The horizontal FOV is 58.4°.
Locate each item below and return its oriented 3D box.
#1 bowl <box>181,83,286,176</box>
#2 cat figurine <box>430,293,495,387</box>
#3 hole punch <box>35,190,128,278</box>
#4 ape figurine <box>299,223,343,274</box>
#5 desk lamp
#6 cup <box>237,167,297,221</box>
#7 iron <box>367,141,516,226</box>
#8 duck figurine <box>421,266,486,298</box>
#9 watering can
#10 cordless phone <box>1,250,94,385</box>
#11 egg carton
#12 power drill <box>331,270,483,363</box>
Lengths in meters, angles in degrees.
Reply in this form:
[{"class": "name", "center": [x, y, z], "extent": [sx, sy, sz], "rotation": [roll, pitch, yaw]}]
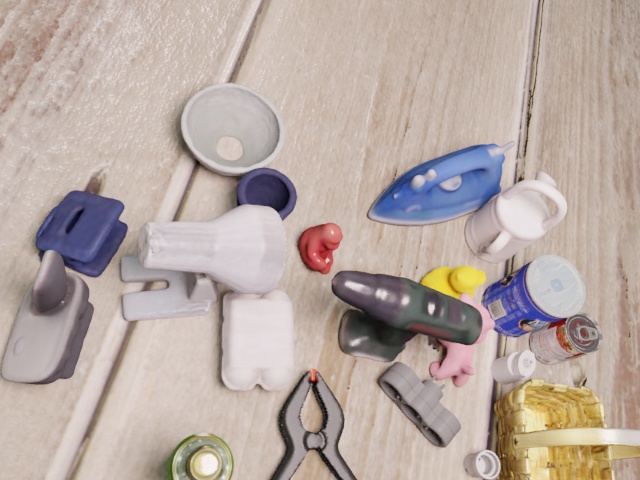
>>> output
[{"class": "bowl", "center": [-0.144, -0.168, 0.938], "extent": [0.168, 0.074, 0.167], "rotation": [6, 66, -14]}, {"class": "cat figurine", "center": [0.228, 0.154, 0.890], "extent": [0.067, 0.117, 0.128], "rotation": [15, 64, -10]}, {"class": "hole punch", "center": [-0.337, -0.014, 0.805], "extent": [0.101, 0.091, 0.109], "rotation": [24, 63, -5]}, {"class": "ape figurine", "center": [0.008, 0.003, 0.901], "extent": [0.078, 0.092, 0.076], "rotation": [-39, 83, -27]}, {"class": "desk lamp", "center": [-0.163, 0.033, 0.769], "extent": [0.204, 0.213, 0.118], "rotation": [-4, 69, -18]}, {"class": "cup", "center": [-0.085, -0.041, 0.890], "extent": [0.092, 0.095, 0.117], "rotation": [-11, 71, -21]}, {"class": "iron", "center": [0.212, -0.103, 0.981], "extent": [0.259, 0.141, 0.118], "rotation": [-20, 75, -23]}, {"class": "duck figurine", "center": [0.222, 0.071, 0.941], "extent": [0.105, 0.086, 0.077], "rotation": [-7, 70, -19]}, {"class": "watering can", "center": [0.335, -0.047, 0.964], "extent": [0.101, 0.194, 0.173], "rotation": [21, 63, -7]}, {"class": "cordless phone", "center": [-0.343, 0.096, 0.703], "extent": [0.094, 0.185, 0.147], "rotation": [10, 65, -12]}, {"class": "egg carton", "center": [-0.089, 0.142, 0.826], "extent": [0.107, 0.069, 0.150], "rotation": [3, 67, -16]}, {"class": "power drill", "center": [0.100, 0.113, 0.818], "extent": [0.230, 0.208, 0.075], "rotation": [13, 65, -11]}]
